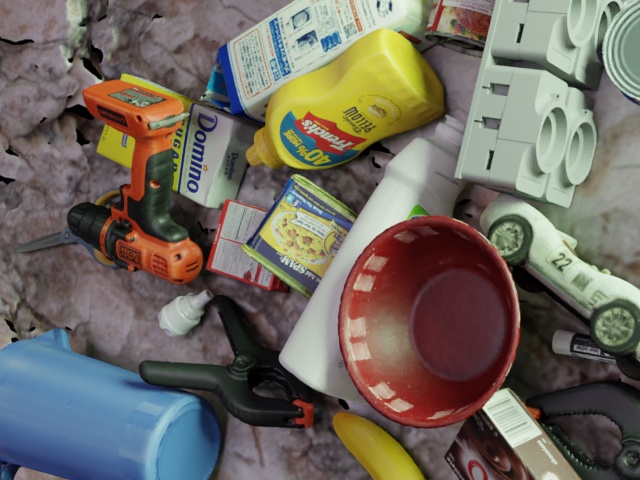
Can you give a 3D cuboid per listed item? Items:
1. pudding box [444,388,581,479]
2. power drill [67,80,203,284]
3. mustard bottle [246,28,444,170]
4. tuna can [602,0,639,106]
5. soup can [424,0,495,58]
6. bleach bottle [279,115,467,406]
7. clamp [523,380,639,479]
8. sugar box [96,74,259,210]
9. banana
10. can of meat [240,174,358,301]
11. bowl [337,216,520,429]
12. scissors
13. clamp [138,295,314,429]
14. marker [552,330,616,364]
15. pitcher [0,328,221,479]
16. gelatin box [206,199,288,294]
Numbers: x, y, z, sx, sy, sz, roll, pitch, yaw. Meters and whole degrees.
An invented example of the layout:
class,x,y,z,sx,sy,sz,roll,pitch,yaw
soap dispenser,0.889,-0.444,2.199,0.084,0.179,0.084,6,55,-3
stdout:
class,x,y,z,sx,sy,sz,roll,pitch,yaw
pudding box,0.151,0.184,0.822,0.113,0.039,0.090,56,148,30
power drill,-0.193,-0.061,1.070,0.185,0.057,0.188,20,123,33
mustard bottle,0.009,-0.111,0.957,0.192,0.096,0.058,-25,46,32
tuna can,0.260,-0.142,0.808,0.086,0.033,0.086,-3,82,25
soup can,0.134,-0.211,0.898,0.069,0.068,0.102,19,94,36
bleach bottle,0.063,0.014,0.909,0.068,0.102,0.251,33,96,42
clamp,0.238,0.172,0.784,0.210,0.036,0.164,12,87,38
sugar box,-0.150,-0.103,1.102,0.176,0.048,0.093,25,100,37
banana,0.067,0.226,0.901,0.070,0.037,0.198,-34,65,27
can of meat,-0.006,0.001,0.959,0.102,0.057,0.084,35,96,11
bowl,0.093,0.064,0.825,0.162,0.055,0.162,-6,80,37
scissors,-0.270,0.010,1.192,0.202,0.016,0.096,-29,67,30
clamp,-0.082,0.128,0.991,0.120,0.039,0.172,-39,53,-22
marker,0.236,0.087,0.810,0.121,0.020,0.020,8,88,37
pitcher,-0.225,0.194,1.064,0.243,0.144,0.149,9,116,34
gelatin box,-0.062,0.005,1.033,0.089,0.030,0.073,16,92,37
